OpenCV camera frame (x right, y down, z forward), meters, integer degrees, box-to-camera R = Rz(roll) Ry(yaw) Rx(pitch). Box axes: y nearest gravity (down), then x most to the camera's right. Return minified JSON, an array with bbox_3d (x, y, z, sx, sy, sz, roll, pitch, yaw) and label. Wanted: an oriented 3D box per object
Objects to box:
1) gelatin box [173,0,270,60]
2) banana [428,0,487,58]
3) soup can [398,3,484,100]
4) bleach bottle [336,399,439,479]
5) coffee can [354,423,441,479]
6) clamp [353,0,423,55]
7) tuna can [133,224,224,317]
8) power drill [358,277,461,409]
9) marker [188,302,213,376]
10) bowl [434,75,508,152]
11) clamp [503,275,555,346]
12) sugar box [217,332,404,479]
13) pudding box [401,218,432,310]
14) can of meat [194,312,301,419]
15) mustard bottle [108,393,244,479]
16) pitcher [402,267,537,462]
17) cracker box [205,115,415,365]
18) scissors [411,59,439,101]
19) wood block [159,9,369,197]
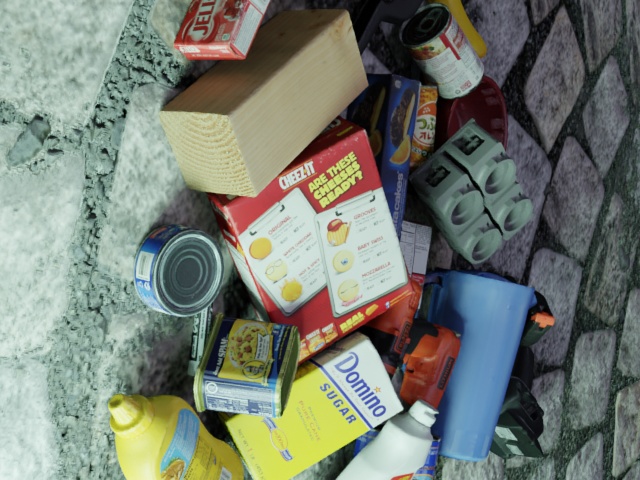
[{"bbox_3d":[-0.089,-0.211,0.994,0.030,0.073,0.089,40,66,-48],"label":"gelatin box"},{"bbox_3d":[0.172,-0.293,1.357,0.069,0.037,0.197,-58,138,-29],"label":"banana"},{"bbox_3d":[0.148,-0.226,1.287,0.102,0.069,0.068,47,60,-41],"label":"soup can"},{"bbox_3d":[0.048,0.288,1.205,0.251,0.068,0.102,-56,144,4],"label":"bleach bottle"},{"bbox_3d":[0.085,0.301,1.301,0.102,0.103,0.140,14,85,-53],"label":"coffee can"},{"bbox_3d":[0.065,-0.275,1.214,0.209,0.036,0.164,-23,116,-43],"label":"clamp"},{"bbox_3d":[-0.132,0.029,1.006,0.085,0.034,0.086,-10,104,-43],"label":"tuna can"},{"bbox_3d":[0.095,0.147,1.252,0.187,0.057,0.184,36,75,-59],"label":"power drill"},{"bbox_3d":[-0.116,0.075,1.059,0.020,0.020,0.121,3,94,-53],"label":"marker"},{"bbox_3d":[0.183,-0.134,1.388,0.161,0.055,0.162,-14,108,-51],"label":"bowl"},{"bbox_3d":[0.279,0.119,1.508,0.039,0.171,0.120,7,95,-9],"label":"clamp"},{"bbox_3d":[-0.008,0.180,1.121,0.176,0.048,0.093,-29,105,-12],"label":"sugar box"},{"bbox_3d":[0.095,0.029,1.316,0.089,0.039,0.113,12,85,-53],"label":"pudding box"},{"bbox_3d":[-0.069,0.124,1.047,0.102,0.084,0.057,-75,167,-46],"label":"can of meat"},{"bbox_3d":[-0.142,0.203,1.013,0.191,0.058,0.096,57,40,-42],"label":"mustard bottle"},{"bbox_3d":[0.182,0.158,1.399,0.144,0.149,0.243,15,88,-68],"label":"pitcher"},{"bbox_3d":[-0.007,0.001,1.103,0.164,0.072,0.213,-30,124,-15],"label":"cracker box"},{"bbox_3d":[0.133,-0.266,1.327,0.096,0.016,0.202,-31,122,-44],"label":"scissors"},{"bbox_3d":[-0.051,-0.139,1.046,0.205,0.090,0.091,-48,132,-37],"label":"wood block"}]
